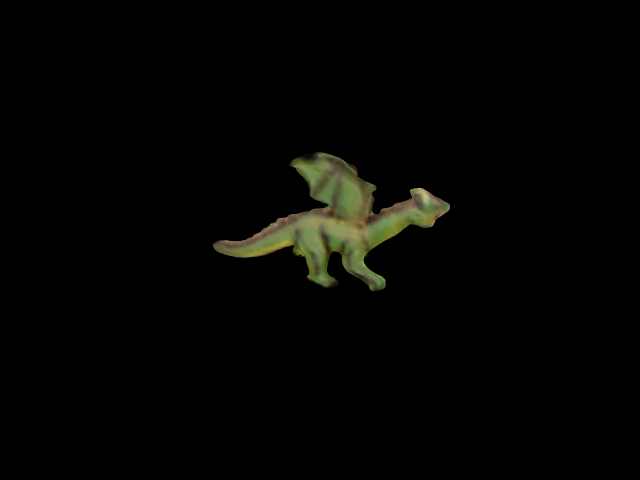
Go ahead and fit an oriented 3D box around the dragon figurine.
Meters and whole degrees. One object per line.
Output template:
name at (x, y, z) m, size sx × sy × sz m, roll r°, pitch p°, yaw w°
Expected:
dragon figurine at (0.003, -0.043, 0.850) m, size 0.410 × 0.237 × 0.125 m, roll 5°, pitch 37°, yaw 7°
